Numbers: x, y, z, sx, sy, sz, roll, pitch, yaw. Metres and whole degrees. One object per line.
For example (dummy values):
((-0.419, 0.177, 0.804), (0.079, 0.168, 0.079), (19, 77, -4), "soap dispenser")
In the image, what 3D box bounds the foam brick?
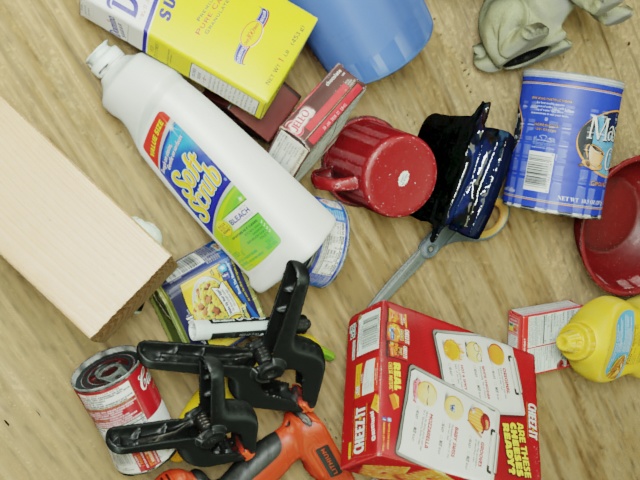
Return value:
((-0.063, -0.128, 0.955), (0.053, 0.078, 0.051), (37, 87, -27), "foam brick")

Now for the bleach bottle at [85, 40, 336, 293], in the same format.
((-0.106, -0.071, 0.932), (0.250, 0.103, 0.068), (44, 46, -9), "bleach bottle")

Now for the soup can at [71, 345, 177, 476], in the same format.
((-0.178, 0.158, 0.983), (0.068, 0.069, 0.102), (-28, 115, -17), "soup can")

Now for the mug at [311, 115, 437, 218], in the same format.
((0.049, -0.066, 1.023), (0.117, 0.082, 0.093), (-11, 109, -23), "mug")

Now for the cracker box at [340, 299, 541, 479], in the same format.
((0.125, 0.174, 1.094), (0.213, 0.072, 0.164), (21, 57, -29), "cracker box")

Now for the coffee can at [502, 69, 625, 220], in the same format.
((0.249, -0.098, 1.094), (0.102, 0.103, 0.140), (5, 97, -27), "coffee can")

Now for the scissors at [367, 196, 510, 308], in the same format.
((0.132, 0.011, 1.123), (0.096, 0.016, 0.202), (31, 89, -29), "scissors")

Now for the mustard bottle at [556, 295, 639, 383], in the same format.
((0.326, 0.111, 1.194), (0.191, 0.058, 0.096), (2, 105, -44), "mustard bottle")

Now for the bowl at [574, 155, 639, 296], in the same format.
((0.340, -0.022, 1.193), (0.161, 0.055, 0.162), (-7, 107, -24), "bowl")

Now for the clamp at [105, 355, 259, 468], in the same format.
((-0.099, 0.159, 0.957), (0.120, 0.039, 0.171), (-38, 149, 15), "clamp")

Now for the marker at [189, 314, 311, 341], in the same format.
((-0.062, 0.080, 0.983), (0.120, 0.020, 0.020), (0, 104, -30), "marker")

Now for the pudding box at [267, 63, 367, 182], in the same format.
((-0.011, -0.095, 0.957), (0.039, 0.114, 0.090), (39, 63, 3), "pudding box")

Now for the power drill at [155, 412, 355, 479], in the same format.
((-0.059, 0.268, 1.079), (0.187, 0.057, 0.184), (-34, 120, -15), "power drill")

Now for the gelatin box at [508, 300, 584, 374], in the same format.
((0.254, 0.110, 1.203), (0.089, 0.030, 0.073), (-8, 107, -26), "gelatin box")

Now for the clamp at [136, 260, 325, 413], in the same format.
((-0.044, 0.101, 0.970), (0.165, 0.036, 0.209), (-32, 141, 12), "clamp")

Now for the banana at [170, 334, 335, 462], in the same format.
((-0.072, 0.143, 1.048), (0.197, 0.037, 0.069), (-31, 115, -16), "banana")

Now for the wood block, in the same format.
((-0.220, -0.021, 0.849), (0.206, 0.090, 0.091), (43, 82, 2), "wood block")

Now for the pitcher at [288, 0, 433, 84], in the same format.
((0.006, -0.265, 0.931), (0.149, 0.145, 0.242), (-34, 120, 0), "pitcher")

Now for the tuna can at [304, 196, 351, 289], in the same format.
((-0.007, 0.001, 1.013), (0.033, 0.086, 0.086), (12, 98, -27), "tuna can")

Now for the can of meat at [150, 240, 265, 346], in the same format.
((-0.107, 0.059, 0.998), (0.083, 0.058, 0.102), (-30, 116, -18), "can of meat")

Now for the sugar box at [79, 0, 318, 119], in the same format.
((-0.101, -0.186, 0.885), (0.176, 0.048, 0.093), (30, 72, -4), "sugar box")
